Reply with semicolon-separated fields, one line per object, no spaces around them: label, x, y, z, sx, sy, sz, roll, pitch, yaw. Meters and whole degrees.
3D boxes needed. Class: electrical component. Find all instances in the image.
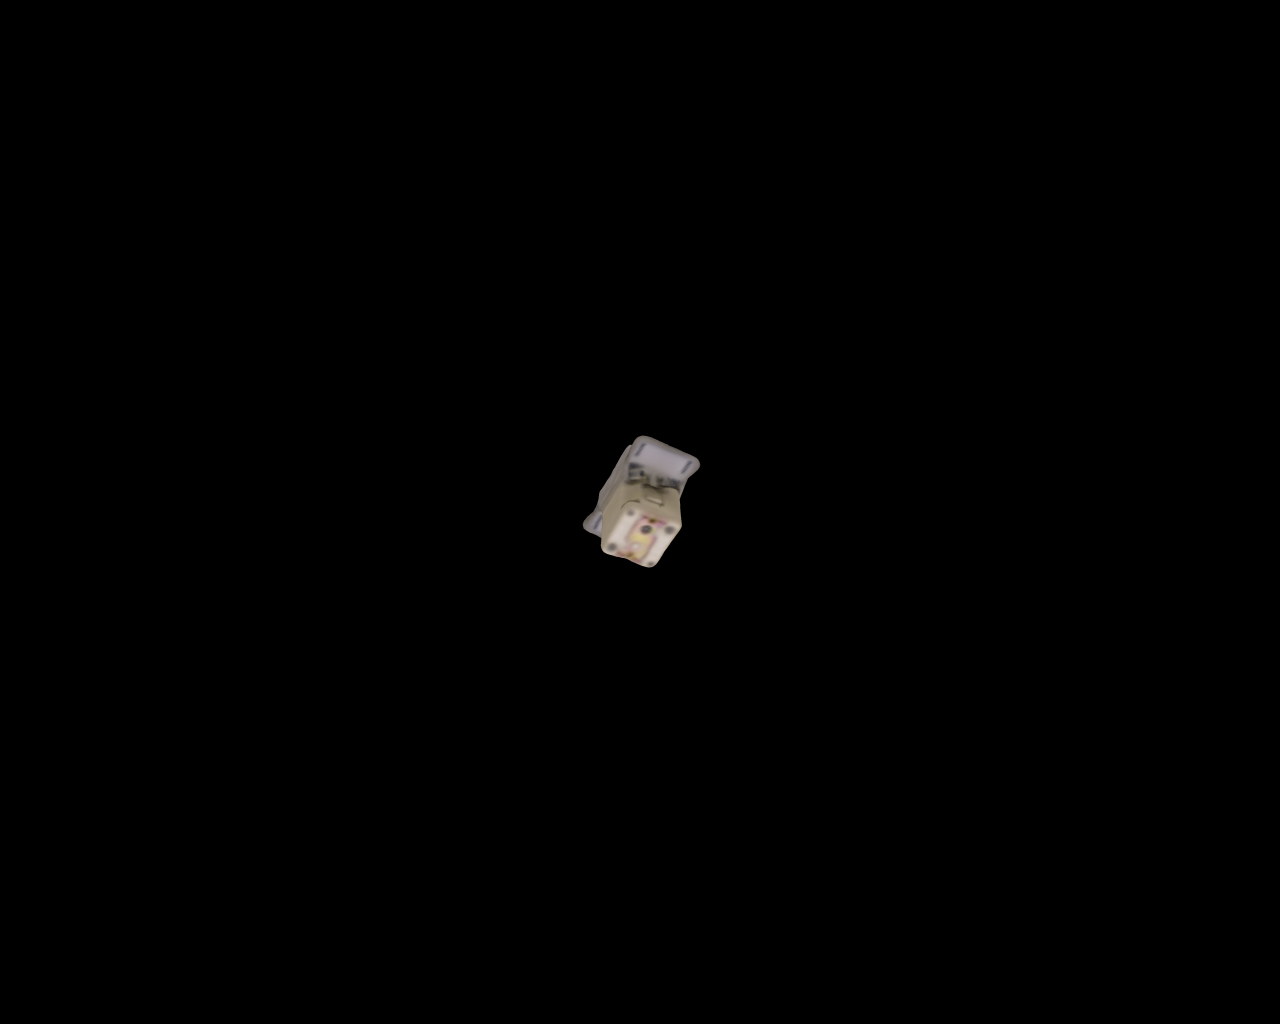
electrical component;0.001;-0.003;0.650;0.042;0.080;0.064;21;36;-16
